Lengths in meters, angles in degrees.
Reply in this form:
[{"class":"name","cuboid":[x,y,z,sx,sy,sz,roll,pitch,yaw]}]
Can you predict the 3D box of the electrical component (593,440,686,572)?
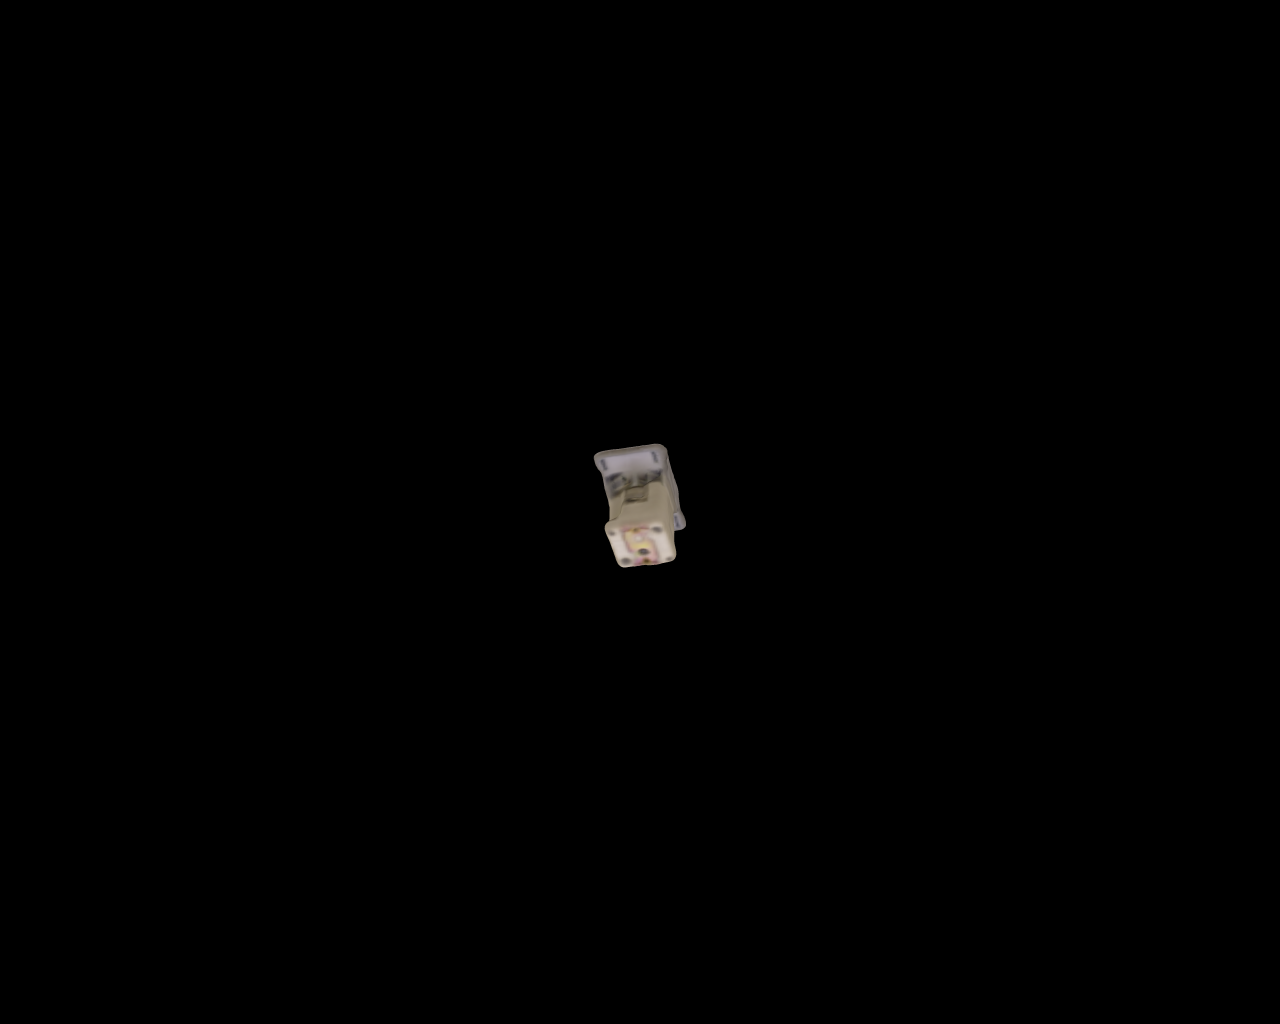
[{"class":"electrical component","cuboid":[0.001,-0.003,0.650,0.042,0.064,0.081,-8,-39,10]}]
